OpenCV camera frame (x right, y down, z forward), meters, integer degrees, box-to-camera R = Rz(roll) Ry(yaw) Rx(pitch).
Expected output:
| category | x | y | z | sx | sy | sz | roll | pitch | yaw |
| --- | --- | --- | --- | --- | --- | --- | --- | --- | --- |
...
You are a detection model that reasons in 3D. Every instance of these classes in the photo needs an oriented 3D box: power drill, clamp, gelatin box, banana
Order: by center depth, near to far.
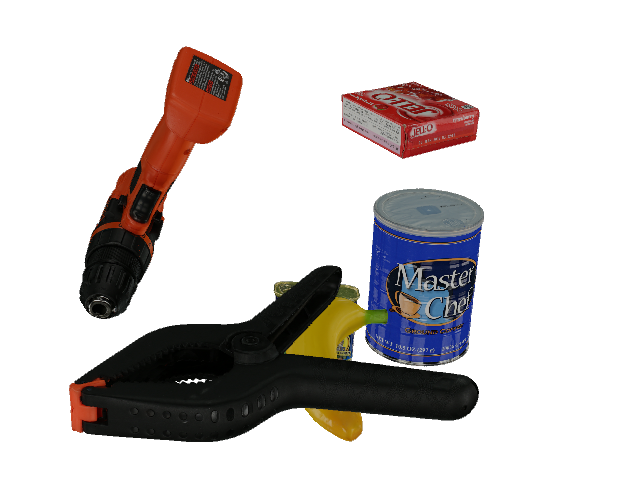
| category | x | y | z | sx | sy | sz | roll | pitch | yaw |
| --- | --- | --- | --- | --- | --- | --- | --- | --- | --- |
| clamp | -0.039 | 0.066 | 0.604 | 0.209 | 0.036 | 0.165 | -7 | 26 | -20 |
| banana | 0.008 | 0.084 | 0.792 | 0.069 | 0.037 | 0.197 | 4 | 23 | 8 |
| gelatin box | 0.070 | -0.098 | 0.847 | 0.073 | 0.030 | 0.089 | -15 | 29 | -28 |
| power drill | -0.132 | -0.048 | 0.850 | 0.057 | 0.188 | 0.184 | 26 | 32 | -16 |

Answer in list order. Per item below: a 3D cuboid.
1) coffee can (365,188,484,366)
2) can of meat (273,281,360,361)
| category | x | y | z | sx | sy | sz | roll | pitch | yaw |
| --- | --- | --- | --- | --- | --- | --- | --- | --- | --- |
| coffee can | 0.098 | 0.034 | 1.018 | 0.103 | 0.140 | 0.103 | 2 | 24 | -1 |
| can of meat | -0.008 | 0.098 | 1.271 | 0.102 | 0.084 | 0.057 | 3 | 14 | -3 |
